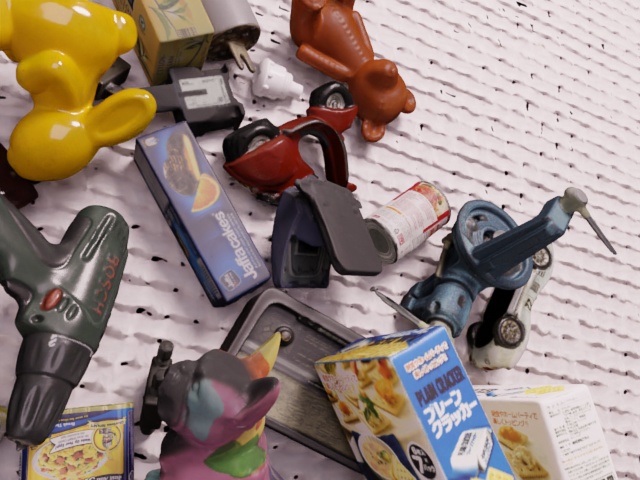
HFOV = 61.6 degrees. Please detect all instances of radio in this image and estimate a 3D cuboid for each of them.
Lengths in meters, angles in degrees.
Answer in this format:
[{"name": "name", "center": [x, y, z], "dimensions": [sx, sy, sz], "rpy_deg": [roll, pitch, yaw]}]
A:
[{"name": "radio", "center": [0.000, 0.157, 0.588], "dimensions": [0.229, 0.073, 0.131], "rpy_deg": [31, 68, -13]}]

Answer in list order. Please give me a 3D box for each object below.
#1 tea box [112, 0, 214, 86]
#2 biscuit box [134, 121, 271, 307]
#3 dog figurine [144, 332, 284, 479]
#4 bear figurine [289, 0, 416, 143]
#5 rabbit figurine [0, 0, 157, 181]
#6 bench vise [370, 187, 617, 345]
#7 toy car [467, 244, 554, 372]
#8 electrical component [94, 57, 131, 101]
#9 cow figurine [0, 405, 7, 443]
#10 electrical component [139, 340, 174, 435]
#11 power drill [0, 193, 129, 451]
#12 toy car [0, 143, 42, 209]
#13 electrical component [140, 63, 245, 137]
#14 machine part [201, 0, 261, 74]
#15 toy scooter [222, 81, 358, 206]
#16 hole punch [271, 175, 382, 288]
[{"name": "tea box", "center": [-0.193, -0.279, 0.621], "dimensions": [0.068, 0.098, 0.169], "rpy_deg": [-22, 83, -26]}, {"name": "biscuit box", "center": [-0.132, -0.026, 0.595], "dimensions": [0.063, 0.059, 0.202], "rpy_deg": [-28, 87, -25]}, {"name": "dog figurine", "center": [-0.069, 0.192, 0.473], "dimensions": [0.191, 0.108, 0.219], "rpy_deg": [28, 109, -11]}, {"name": "bear figurine", "center": [0.050, -0.236, 0.690], "dimensions": [0.120, 0.132, 0.196], "rpy_deg": [-38, 85, -22]}, {"name": "rabbit figurine", "center": [-0.245, -0.140, 0.523], "dimensions": [0.162, 0.122, 0.173], "rpy_deg": [9, 93, -23]}, {"name": "bench vise", "center": [0.198, 0.021, 0.625], "dimensions": [0.129, 0.240, 0.223], "rpy_deg": [50, 49, 1]}, {"name": "toy car", "center": [0.255, 0.080, 0.710], "dimensions": [0.056, 0.073, 0.202], "rpy_deg": [34, 66, -7]}, {"name": "electrical component", "center": [-0.260, -0.183, 0.600], "dimensions": [0.102, 0.045, 0.078], "rpy_deg": [31, 38, -14]}, {"name": "cow figurine", "center": [-0.363, 0.168, 0.451], "dimensions": [0.167, 0.068, 0.098], "rpy_deg": [22, 75, -14]}, {"name": "electrical component", "center": [-0.162, 0.148, 0.533], "dimensions": [0.021, 0.094, 0.063], "rpy_deg": [11, 34, -16]}, {"name": "power drill", "center": [-0.271, 0.032, 0.463], "dimensions": [0.207, 0.086, 0.232], "rpy_deg": [42, 43, -29]}, {"name": "toy car", "center": [-0.365, -0.106, 0.529], "dimensions": [0.202, 0.053, 0.089], "rpy_deg": [49, 46, -6]}, {"name": "electrical component", "center": [-0.154, -0.159, 0.630], "dimensions": [0.119, 0.048, 0.075], "rpy_deg": [-19, 83, -25]}, {"name": "machine part", "center": [-0.141, -0.314, 0.661], "dimensions": [0.079, 0.079, 0.243], "rpy_deg": [-23, 86, -25]}, {"name": "toy scooter", "center": [-0.020, -0.097, 0.651], "dimensions": [0.184, 0.075, 0.135], "rpy_deg": [-31, 111, -16]}, {"name": "hole punch", "center": [-0.001, -0.002, 0.606], "dimensions": [0.142, 0.092, 0.116], "rpy_deg": [7, 62, -56]}]
